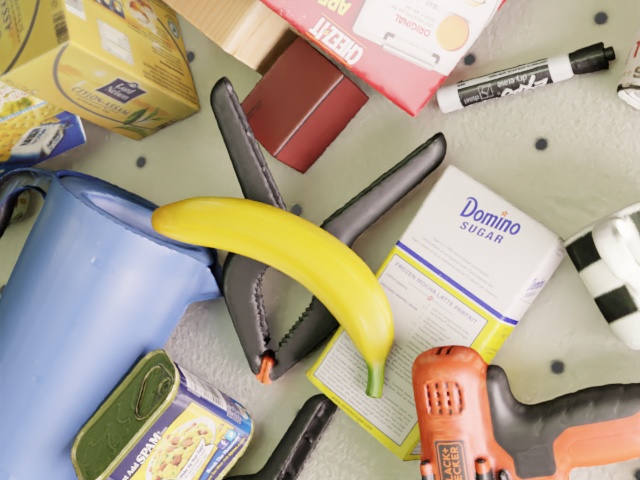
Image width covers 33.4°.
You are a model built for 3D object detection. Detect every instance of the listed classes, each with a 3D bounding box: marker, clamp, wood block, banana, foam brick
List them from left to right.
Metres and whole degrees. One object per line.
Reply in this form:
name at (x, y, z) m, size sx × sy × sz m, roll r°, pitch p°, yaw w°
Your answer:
clamp at (-0.038, 0.183, 0.743) m, size 0.172 × 0.039 × 0.120 m, roll -23°, pitch 57°, yaw 23°
banana at (-0.022, 0.018, 0.697) m, size 0.198 × 0.037 × 0.069 m, roll 37°, pitch 87°, yaw 15°
wood block at (-0.017, -0.231, 0.782) m, size 0.091 × 0.090 × 0.206 m, roll 41°, pitch 99°, yaw 25°
foam brick at (-0.014, -0.098, 0.776) m, size 0.078 × 0.051 × 0.053 m, roll -48°, pitch 63°, yaw 10°
clamp at (-0.005, 0.001, 0.741) m, size 0.164 × 0.036 × 0.210 m, roll 8°, pitch 102°, yaw 6°
marker at (0.139, -0.110, 0.723) m, size 0.121 × 0.020 × 0.020 m, roll -13°, pitch 75°, yaw 23°

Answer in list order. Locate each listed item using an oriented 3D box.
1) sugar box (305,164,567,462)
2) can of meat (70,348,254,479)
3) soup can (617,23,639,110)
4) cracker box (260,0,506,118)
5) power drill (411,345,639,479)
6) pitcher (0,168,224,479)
sugar box at (0.077, 0.048, 0.708) m, size 0.093 × 0.048 × 0.176 m, roll 38°, pitch 95°, yaw 25°
can of meat at (-0.108, 0.140, 0.746) m, size 0.102 × 0.083 × 0.057 m, roll -49°, pitch 34°, yaw 3°
soup can at (0.230, -0.129, 0.655) m, size 0.069 × 0.068 × 0.102 m, roll 19°, pitch 90°, yaw 27°
cracker box at (0.059, -0.217, 0.703) m, size 0.214 × 0.164 × 0.072 m, roll -52°, pitch 24°, yaw 9°
power drill at (0.152, 0.148, 0.631) m, size 0.188 × 0.057 × 0.184 m, roll -7°, pitch 100°, yaw 19°
pitcher at (-0.195, 0.074, 0.789) m, size 0.149 × 0.144 × 0.243 m, roll 39°, pitch 102°, yaw 49°
